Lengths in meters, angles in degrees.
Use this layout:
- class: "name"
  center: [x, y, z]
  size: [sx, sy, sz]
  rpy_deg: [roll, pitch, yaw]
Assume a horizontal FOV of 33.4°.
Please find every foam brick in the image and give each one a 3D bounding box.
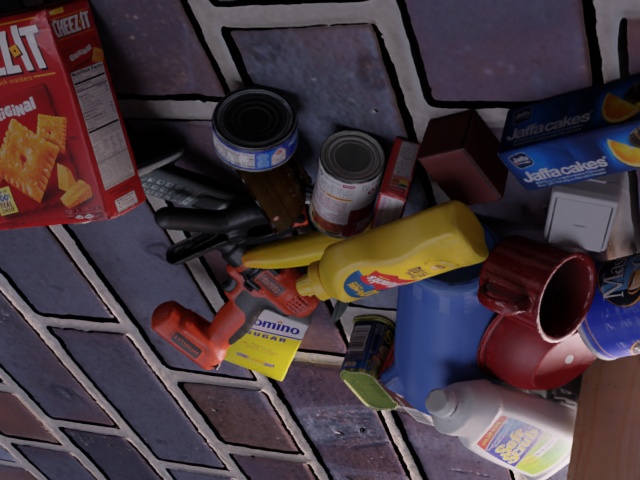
- class: "foam brick"
  center: [0.139, -0.077, 1.021]
  size: [0.051, 0.053, 0.078]
  rpy_deg: [-12, 135, 38]

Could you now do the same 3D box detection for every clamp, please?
- class: "clamp"
  center: [-0.101, -0.011, 1.196]
  size: [0.171, 0.039, 0.120]
  rpy_deg: [-4, 161, -12]

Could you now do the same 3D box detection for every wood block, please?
- class: "wood block"
  center: [0.349, 0.224, 1.215]
  size: [0.090, 0.206, 0.090]
  rpy_deg: [-13, 136, 39]

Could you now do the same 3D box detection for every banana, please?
- class: "banana"
  center: [0.006, 0.003, 1.200]
  size: [0.198, 0.037, 0.069]
  rpy_deg: [-13, 165, 33]

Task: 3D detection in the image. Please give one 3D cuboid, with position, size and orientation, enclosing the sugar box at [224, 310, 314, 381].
- class: "sugar box"
  center: [-0.070, 0.123, 1.428]
  size: [0.093, 0.048, 0.176]
  rpy_deg: [20, 148, -1]

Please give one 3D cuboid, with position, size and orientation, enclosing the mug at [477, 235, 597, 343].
- class: "mug"
  center: [0.203, 0.047, 1.046]
  size: [0.082, 0.117, 0.093]
  rpy_deg: [25, 125, 45]

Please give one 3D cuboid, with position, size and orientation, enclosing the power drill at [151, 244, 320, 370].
- class: "power drill"
  center: [-0.120, 0.064, 1.302]
  size: [0.184, 0.057, 0.188]
  rpy_deg: [42, 119, -17]

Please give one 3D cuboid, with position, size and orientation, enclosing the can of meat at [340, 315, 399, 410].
- class: "can of meat"
  center: [0.073, 0.159, 1.373]
  size: [0.058, 0.084, 0.102]
  rpy_deg: [-6, 140, 34]

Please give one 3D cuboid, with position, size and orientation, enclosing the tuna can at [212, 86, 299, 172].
- class: "tuna can"
  center: [-0.064, -0.110, 1.045]
  size: [0.086, 0.086, 0.034]
  rpy_deg: [14, 145, 8]

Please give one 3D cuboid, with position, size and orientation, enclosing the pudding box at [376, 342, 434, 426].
- class: "pudding box"
  center: [0.126, 0.170, 1.353]
  size: [0.039, 0.090, 0.113]
  rpy_deg: [6, 148, 40]

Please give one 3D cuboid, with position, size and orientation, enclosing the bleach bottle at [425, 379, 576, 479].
- class: "bleach bottle"
  center: [0.201, 0.212, 1.216]
  size: [0.250, 0.068, 0.103]
  rpy_deg: [23, 122, -43]

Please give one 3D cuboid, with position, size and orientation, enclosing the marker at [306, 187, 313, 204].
- class: "marker"
  center: [-0.005, -0.046, 1.170]
  size: [0.121, 0.020, 0.020]
  rpy_deg: [15, 147, 6]

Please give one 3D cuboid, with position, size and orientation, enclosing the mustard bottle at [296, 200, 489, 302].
- class: "mustard bottle"
  center: [0.062, 0.019, 1.052]
  size: [0.192, 0.058, 0.096]
  rpy_deg: [-19, 159, 23]

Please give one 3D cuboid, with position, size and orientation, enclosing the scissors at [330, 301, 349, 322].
- class: "scissors"
  center: [0.018, 0.062, 1.300]
  size: [0.096, 0.016, 0.202]
  rpy_deg: [7, 154, -24]

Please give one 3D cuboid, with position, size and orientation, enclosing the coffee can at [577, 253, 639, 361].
- class: "coffee can"
  center: [0.340, 0.060, 1.073]
  size: [0.141, 0.102, 0.102]
  rpy_deg: [-19, 132, 44]

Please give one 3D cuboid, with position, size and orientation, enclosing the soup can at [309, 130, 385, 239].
- class: "soup can"
  center: [0.027, -0.057, 1.094]
  size: [0.068, 0.068, 0.102]
  rpy_deg: [17, 147, 4]

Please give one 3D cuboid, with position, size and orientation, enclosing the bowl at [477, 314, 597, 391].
- class: "bowl"
  center: [0.252, 0.111, 1.153]
  size: [0.162, 0.055, 0.162]
  rpy_deg: [-19, 138, -18]

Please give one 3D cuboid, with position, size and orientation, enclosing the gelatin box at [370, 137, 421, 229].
- class: "gelatin box"
  center: [0.076, -0.047, 1.077]
  size: [0.030, 0.073, 0.089]
  rpy_deg: [16, 147, 4]

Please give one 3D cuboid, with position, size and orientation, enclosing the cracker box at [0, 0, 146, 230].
- class: "cracker box"
  center: [-0.283, -0.121, 1.067]
  size: [0.164, 0.072, 0.214]
  rpy_deg: [-3, 111, 30]

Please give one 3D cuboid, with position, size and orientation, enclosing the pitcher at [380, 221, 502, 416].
- class: "pitcher"
  center: [0.155, 0.082, 1.195]
  size: [0.145, 0.149, 0.243]
  rpy_deg: [23, 147, 21]
